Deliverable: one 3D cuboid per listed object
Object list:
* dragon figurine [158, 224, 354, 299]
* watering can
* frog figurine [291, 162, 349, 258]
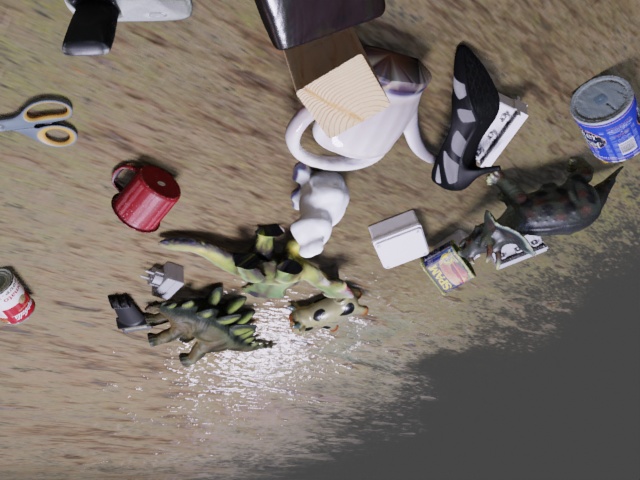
[{"bbox_3d":[-0.124,0.075,1.106,0.410,0.125,0.237,7,145,-4],"label":"dragon figurine"},{"bbox_3d":[0.109,-0.204,0.853,0.349,0.106,0.219,-5,141,-33],"label":"watering can"},{"bbox_3d":[0.003,-0.048,0.945,0.122,0.163,0.134,8,135,-27],"label":"frog figurine"}]
